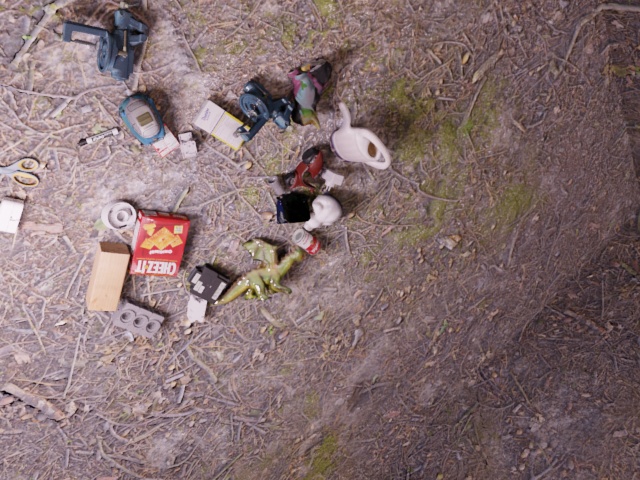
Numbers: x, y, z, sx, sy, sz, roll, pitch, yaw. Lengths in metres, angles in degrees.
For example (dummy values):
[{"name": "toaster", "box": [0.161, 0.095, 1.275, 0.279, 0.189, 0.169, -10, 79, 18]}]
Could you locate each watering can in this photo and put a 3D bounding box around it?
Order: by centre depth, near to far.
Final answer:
[{"name": "watering can", "box": [0.121, -0.375, 1.883, 0.342, 0.225, 0.105, 43, 68, -34]}]

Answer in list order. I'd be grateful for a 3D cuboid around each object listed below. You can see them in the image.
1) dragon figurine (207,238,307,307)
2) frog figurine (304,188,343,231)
[{"name": "dragon figurine", "box": [-0.241, 0.112, 1.967, 0.411, 0.122, 0.241, -9, 97, -16]}, {"name": "frog figurine", "box": [0.006, -0.100, 1.993, 0.161, 0.124, 0.134, -49, 146, -17]}]
